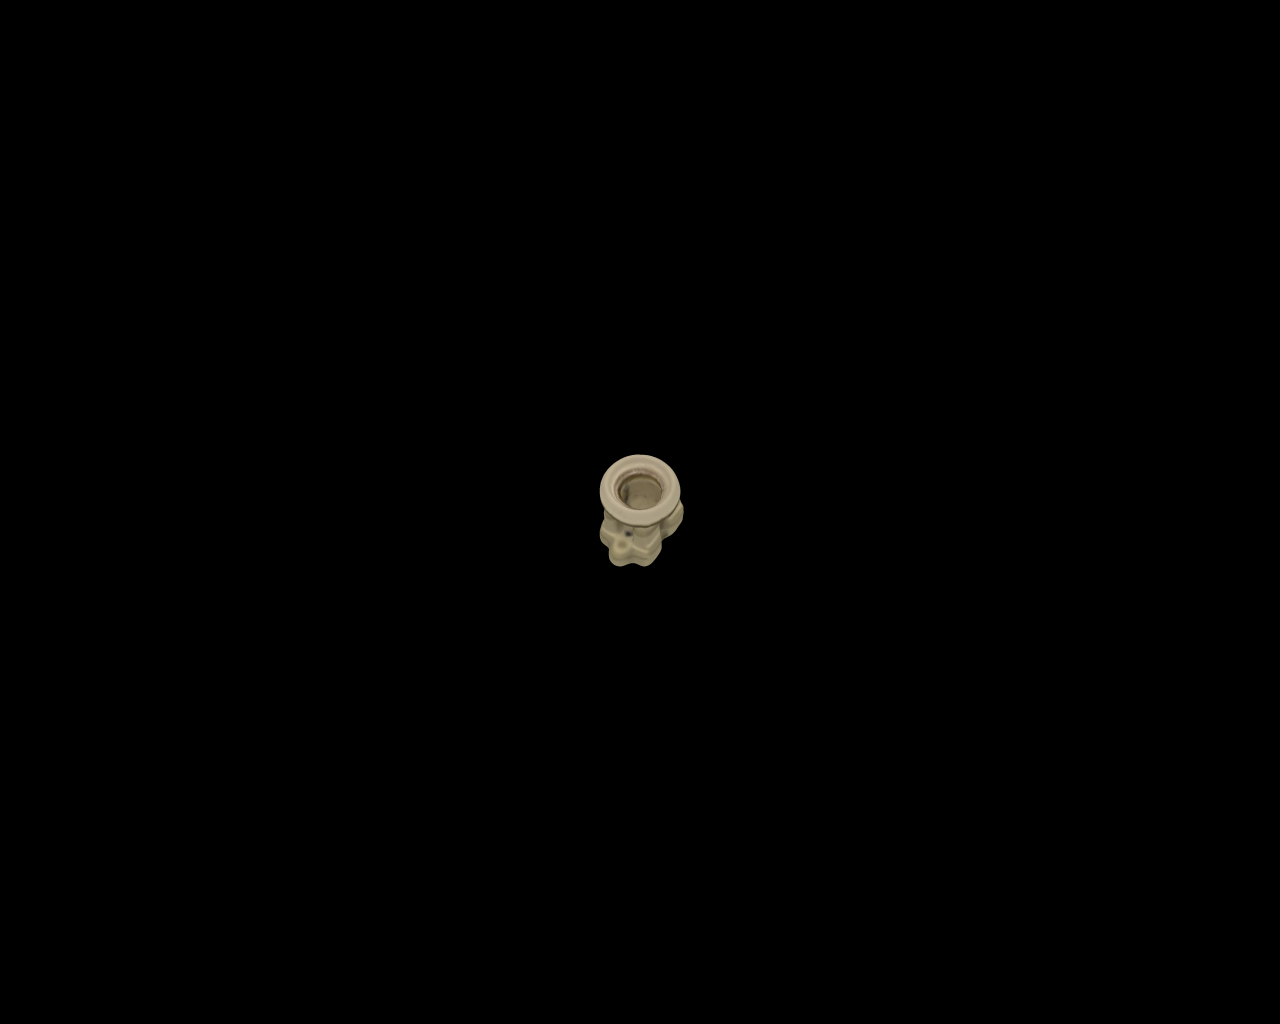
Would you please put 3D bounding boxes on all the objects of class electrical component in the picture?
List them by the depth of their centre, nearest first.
[{"bbox_3d":[0.001,-0.003,0.650,0.048,0.066,0.055,28,-28,16],"label":"electrical component"}]
